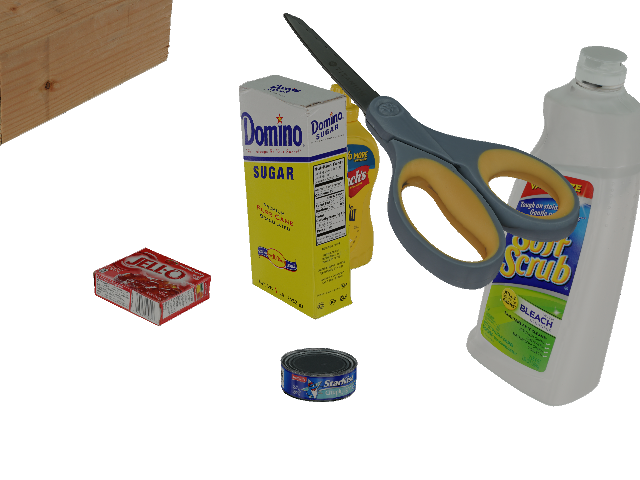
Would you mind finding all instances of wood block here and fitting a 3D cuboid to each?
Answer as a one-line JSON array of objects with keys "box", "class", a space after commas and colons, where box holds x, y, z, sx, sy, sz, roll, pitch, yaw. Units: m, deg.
[{"box": [-0.231, -0.176, 0.930, 0.090, 0.091, 0.205, 30, 42, 21], "class": "wood block"}]

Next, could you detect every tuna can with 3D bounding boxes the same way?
[{"box": [-0.002, 0.149, 1.189, 0.086, 0.034, 0.086, 2, 14, -1], "class": "tuna can"}]

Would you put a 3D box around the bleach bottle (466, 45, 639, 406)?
[{"box": [0.165, -0.012, 0.735, 0.067, 0.251, 0.103, -19, 37, -33], "class": "bleach bottle"}]

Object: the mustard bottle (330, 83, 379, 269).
[{"box": [0.013, -0.065, 1.097, 0.096, 0.192, 0.058, -5, 21, -24], "class": "mustard bottle"}]

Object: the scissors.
[{"box": [0.052, -0.055, 0.511, 0.096, 0.016, 0.202, -6, 46, -16], "class": "scissors"}]

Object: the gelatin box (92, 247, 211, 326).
[{"box": [-0.163, 0.042, 1.031, 0.089, 0.030, 0.073, 22, 30, 30], "class": "gelatin box"}]

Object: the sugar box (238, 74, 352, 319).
[{"box": [-0.020, -0.035, 0.846, 0.048, 0.176, 0.093, -21, 29, -32], "class": "sugar box"}]
